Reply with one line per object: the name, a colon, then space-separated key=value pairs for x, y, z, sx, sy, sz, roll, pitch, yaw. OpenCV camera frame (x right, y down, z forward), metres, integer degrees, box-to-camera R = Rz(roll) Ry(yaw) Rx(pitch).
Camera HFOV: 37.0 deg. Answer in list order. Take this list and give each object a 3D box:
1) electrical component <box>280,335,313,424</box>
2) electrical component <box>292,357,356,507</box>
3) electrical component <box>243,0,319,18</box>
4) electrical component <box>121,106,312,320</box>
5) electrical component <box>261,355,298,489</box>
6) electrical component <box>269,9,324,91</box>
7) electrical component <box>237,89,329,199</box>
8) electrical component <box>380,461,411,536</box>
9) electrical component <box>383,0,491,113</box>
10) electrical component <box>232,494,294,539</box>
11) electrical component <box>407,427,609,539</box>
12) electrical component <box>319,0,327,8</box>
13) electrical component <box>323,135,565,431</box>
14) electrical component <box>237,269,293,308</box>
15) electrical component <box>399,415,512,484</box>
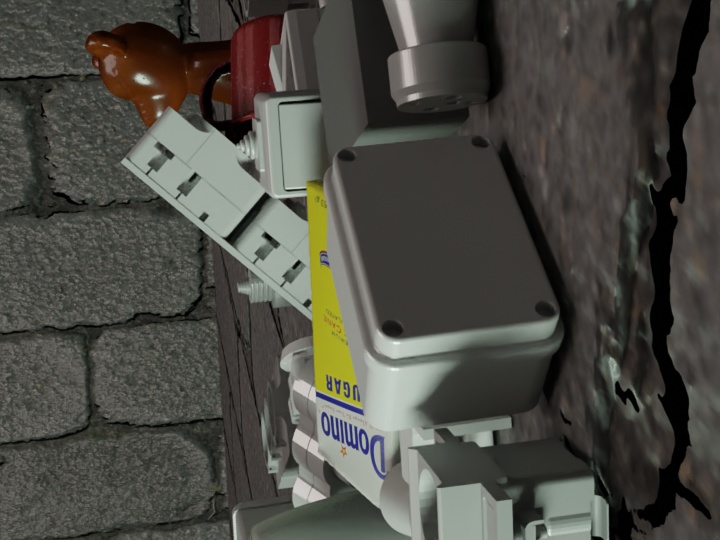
electrical component: x=-0.034 y=0.089 z=0.880 sx=0.078 sy=0.058 sz=0.057 roll=106 pitch=154 yaw=-62
electrical component: x=-0.007 y=0.134 z=0.780 sx=0.074 sy=0.052 sz=0.138 roll=25 pitch=122 yaw=44
electrical component: x=-0.061 y=-0.278 z=0.844 sx=0.186 sy=0.060 sz=0.105 roll=112 pitch=151 yaw=-67
electrical component: x=-0.086 y=-0.044 z=0.810 sx=0.060 sy=0.186 sz=0.105 roll=-50 pitch=13 yaw=-2
electrical component: x=-0.055 y=0.142 z=1.002 sx=0.150 sy=0.062 sz=0.089 roll=109 pitch=154 yaw=-65
electrical component: x=-0.027 y=-0.133 z=0.731 sx=0.061 sy=0.061 sz=0.096 roll=113 pitch=150 yaw=-68
electrical component: x=-0.026 y=-0.078 z=0.657 sx=0.061 sy=0.096 sz=0.061 roll=-139 pitch=44 yaw=-74
electrical component: x=0.040 y=0.125 z=0.554 sx=0.065 sy=0.044 sz=0.044 roll=-164 pitch=69 yaw=-73
electrical component: x=0.033 y=-0.100 z=0.473 sx=0.045 sy=0.045 sz=0.055 roll=163 pitch=101 yaw=-79
electrical component: x=-0.043 y=0.236 z=0.857 sx=0.056 sy=0.109 sz=0.108 roll=-125 pitch=31 yaw=-64
electrical component: x=0.056 y=0.129 z=0.409 sx=0.079 sy=0.063 sz=0.121 roll=-140 pitch=46 yaw=-75
electrical component: x=-0.027 y=-0.215 z=0.768 sx=0.035 sy=0.035 sz=0.061 roll=124 pitch=138 yaw=-73
electrical component: x=0.031 y=0.002 z=0.447 sx=0.057 sy=0.078 sz=0.113 roll=93 pitch=167 yaw=-49
electrical component: x=-0.069 y=0.012 z=0.965 sx=0.043 sy=0.081 sz=0.043 roll=175 pitch=90 yaw=-79
electrical component: x=0.041 y=0.077 z=0.523 sx=0.081 sy=0.042 sz=0.063 roll=-137 pitch=43 yaw=-75
